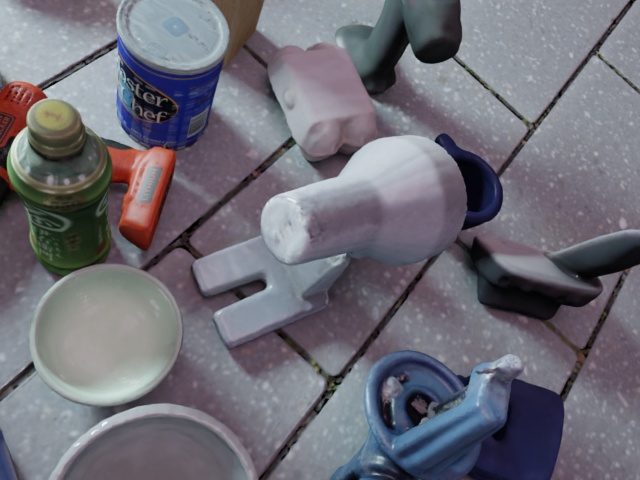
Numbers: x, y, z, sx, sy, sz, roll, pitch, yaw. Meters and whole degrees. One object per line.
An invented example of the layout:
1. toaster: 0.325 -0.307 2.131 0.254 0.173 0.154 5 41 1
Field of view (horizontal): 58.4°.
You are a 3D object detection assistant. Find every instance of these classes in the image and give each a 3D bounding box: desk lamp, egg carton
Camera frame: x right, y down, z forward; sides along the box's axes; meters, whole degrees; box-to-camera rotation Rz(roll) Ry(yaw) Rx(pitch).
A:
1. desk lamp: 0.005 0.002 0.531 0.204 0.213 0.118 -22 76 -27
2. egg carton: 0.001 -0.168 0.687 0.107 0.069 0.150 -17 74 -26

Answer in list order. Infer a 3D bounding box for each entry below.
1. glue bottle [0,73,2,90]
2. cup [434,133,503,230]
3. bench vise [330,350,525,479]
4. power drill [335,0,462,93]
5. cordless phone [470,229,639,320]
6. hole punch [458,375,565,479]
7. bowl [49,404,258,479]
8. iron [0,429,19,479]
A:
1. glue bottle: -0.333 -0.178 0.506 0.037 0.173 0.078 41 60 1
2. cup: 0.147 -0.057 0.678 0.092 0.094 0.117 -13 73 -25
3. bench vise: 0.093 0.181 0.482 0.122 0.219 0.207 16 63 -13
4. power drill: 0.092 -0.292 0.695 0.076 0.208 0.229 -7 70 -23
5. cordless phone: 0.271 0.016 0.641 0.148 0.185 0.094 10 64 -16
6. hole punch: 0.180 0.193 0.584 0.101 0.091 0.109 29 61 -6
7. bowl: -0.134 0.222 0.462 0.168 0.074 0.167 8 65 -17
8. iron: -0.257 0.223 0.377 0.119 0.141 0.258 -21 76 -27
